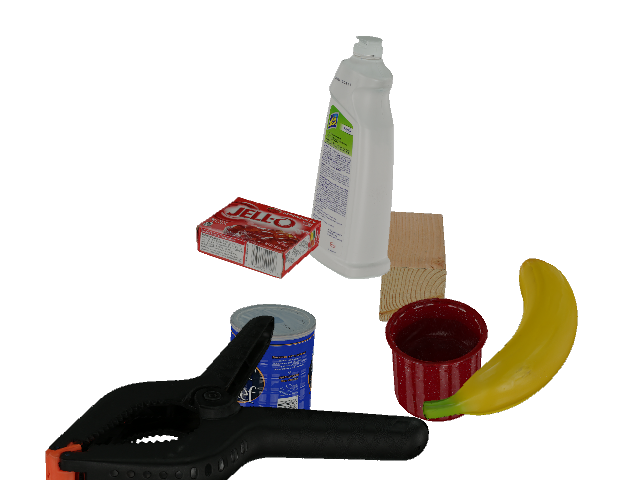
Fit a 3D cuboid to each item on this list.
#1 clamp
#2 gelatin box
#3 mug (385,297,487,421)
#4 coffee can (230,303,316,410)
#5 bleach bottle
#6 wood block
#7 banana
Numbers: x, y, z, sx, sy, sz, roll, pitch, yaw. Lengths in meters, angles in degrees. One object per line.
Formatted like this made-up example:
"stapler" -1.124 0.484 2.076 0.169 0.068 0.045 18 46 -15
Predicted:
"clamp" -0.065 0.100 0.625 0.209 0.036 0.165 -9 26 -31
"gelatin box" -0.055 -0.005 0.953 0.089 0.030 0.073 18 30 21
"mug" 0.111 0.107 1.005 0.093 0.081 0.117 3 37 12
"coffee can" -0.060 0.160 1.289 0.103 0.140 0.103 3 17 -1
"bleach bottle" 0.042 -0.092 1.154 0.067 0.251 0.103 -8 24 -34
"wood block" 0.137 0.037 1.588 0.091 0.090 0.206 4 24 3
"banana" 0.139 0.063 0.727 0.070 0.037 0.197 13 33 27
